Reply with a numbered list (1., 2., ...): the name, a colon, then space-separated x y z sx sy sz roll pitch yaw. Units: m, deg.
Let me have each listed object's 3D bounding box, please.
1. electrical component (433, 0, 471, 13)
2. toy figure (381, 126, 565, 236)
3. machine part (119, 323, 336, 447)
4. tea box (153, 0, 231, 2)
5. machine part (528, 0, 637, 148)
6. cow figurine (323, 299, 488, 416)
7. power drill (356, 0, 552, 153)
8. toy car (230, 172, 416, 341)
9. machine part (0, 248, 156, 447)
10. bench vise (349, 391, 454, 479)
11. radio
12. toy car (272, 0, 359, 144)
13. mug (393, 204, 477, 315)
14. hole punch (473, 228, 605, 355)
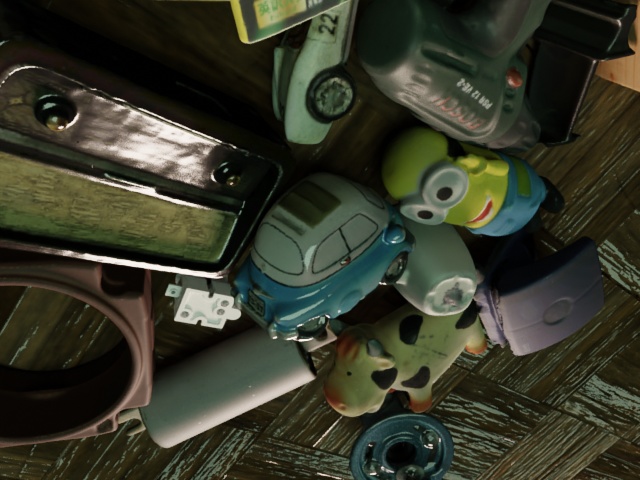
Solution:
1. electrical component: 0.079 -0.166 0.423 0.102 0.045 0.078 -49 151 19
2. toy figure: 0.137 -0.050 0.494 0.180 0.089 0.082 6 117 -30
3. machine part: -0.094 0.142 0.551 0.243 0.079 0.079 -25 126 -1
4. tea box: -0.064 -0.229 0.294 0.068 0.098 0.169 3 126 9
5. machine part: 0.215 -0.143 0.466 0.039 0.084 0.138 -34 144 -30
6. cow figurine: 0.085 0.106 0.547 0.195 0.086 0.127 -33 123 -26
7. power drill: 0.147 -0.159 0.376 0.232 0.086 0.207 4 140 -40
8. toy car: -0.001 -0.001 0.439 0.162 0.109 0.102 -35 141 -24
9. machine part: -0.247 0.082 0.461 0.201 0.087 0.200 -1 123 -15
10. bench vise: 0.107 0.279 0.615 0.129 0.241 0.223 -17 110 -1
11. radio: -0.132 -0.054 0.369 0.229 0.073 0.131 14 119 -50
12. toy car: 0.002 -0.167 0.378 0.056 0.074 0.201 0 122 -18
13. mug: 0.092 0.020 0.508 0.109 0.107 0.080 4 120 -21
14. hole punch: 0.226 0.054 0.555 0.116 0.092 0.142 -48 133 -20
